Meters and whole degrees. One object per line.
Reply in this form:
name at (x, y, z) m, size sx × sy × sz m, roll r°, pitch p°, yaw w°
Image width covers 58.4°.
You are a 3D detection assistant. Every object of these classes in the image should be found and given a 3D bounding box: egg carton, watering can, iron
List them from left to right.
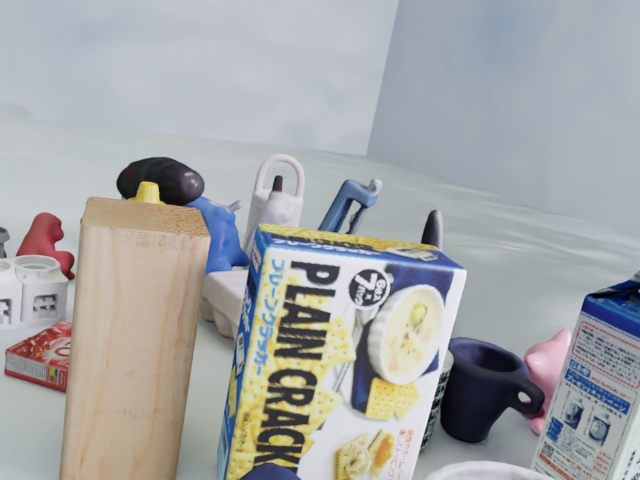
iron at (-0.239, -0.018, 0.895) m, size 0.258 × 0.141 × 0.119 m, roll 13°, pitch 14°, yaw 8°
egg carton at (-0.091, 0.089, 0.744) m, size 0.107 × 0.069 × 0.149 m, roll -1°, pitch 19°, yaw -40°
watering can at (-0.079, -0.065, 1.092) m, size 0.101 × 0.194 × 0.172 m, roll 1°, pitch 18°, yaw -35°

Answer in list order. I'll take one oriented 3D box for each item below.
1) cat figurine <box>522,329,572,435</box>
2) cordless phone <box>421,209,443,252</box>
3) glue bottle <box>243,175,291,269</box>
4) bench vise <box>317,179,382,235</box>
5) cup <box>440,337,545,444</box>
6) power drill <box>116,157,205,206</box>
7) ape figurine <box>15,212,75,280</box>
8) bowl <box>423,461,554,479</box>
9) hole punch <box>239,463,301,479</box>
cat figurine at (0.280, 0.162, 0.651) m, size 0.128 × 0.118 × 0.067 m, roll 11°, pitch 14°, yaw -3°
cordless phone at (0.174, 0.038, 0.911) m, size 0.094 × 0.185 × 0.147 m, roll 12°, pitch 14°, yaw 4°
glue bottle at (-0.083, -0.026, 0.981) m, size 0.078 × 0.173 × 0.037 m, roll 13°, pitch 14°, yaw 6°
bench vise at (0.005, 0.005, 0.833) m, size 0.207 × 0.220 × 0.122 m, roll 14°, pitch 15°, yaw 9°
cup at (0.171, 0.167, 0.594) m, size 0.092 × 0.095 × 0.117 m, roll -1°, pitch 19°, yaw -40°
power drill at (-0.215, -0.010, 0.747) m, size 0.076 × 0.208 × 0.228 m, roll 1°, pitch 18°, yaw -35°
ape figurine at (-0.377, 0.007, 0.789) m, size 0.076 × 0.092 × 0.077 m, roll -1°, pitch 19°, yaw -40°
bowl at (0.134, 0.227, 0.376) m, size 0.167 × 0.075 × 0.167 m, roll 11°, pitch 14°, yaw -3°
hole punch at (-0.039, 0.197, 0.324) m, size 0.101 × 0.091 × 0.108 m, roll -2°, pitch 20°, yaw -42°
